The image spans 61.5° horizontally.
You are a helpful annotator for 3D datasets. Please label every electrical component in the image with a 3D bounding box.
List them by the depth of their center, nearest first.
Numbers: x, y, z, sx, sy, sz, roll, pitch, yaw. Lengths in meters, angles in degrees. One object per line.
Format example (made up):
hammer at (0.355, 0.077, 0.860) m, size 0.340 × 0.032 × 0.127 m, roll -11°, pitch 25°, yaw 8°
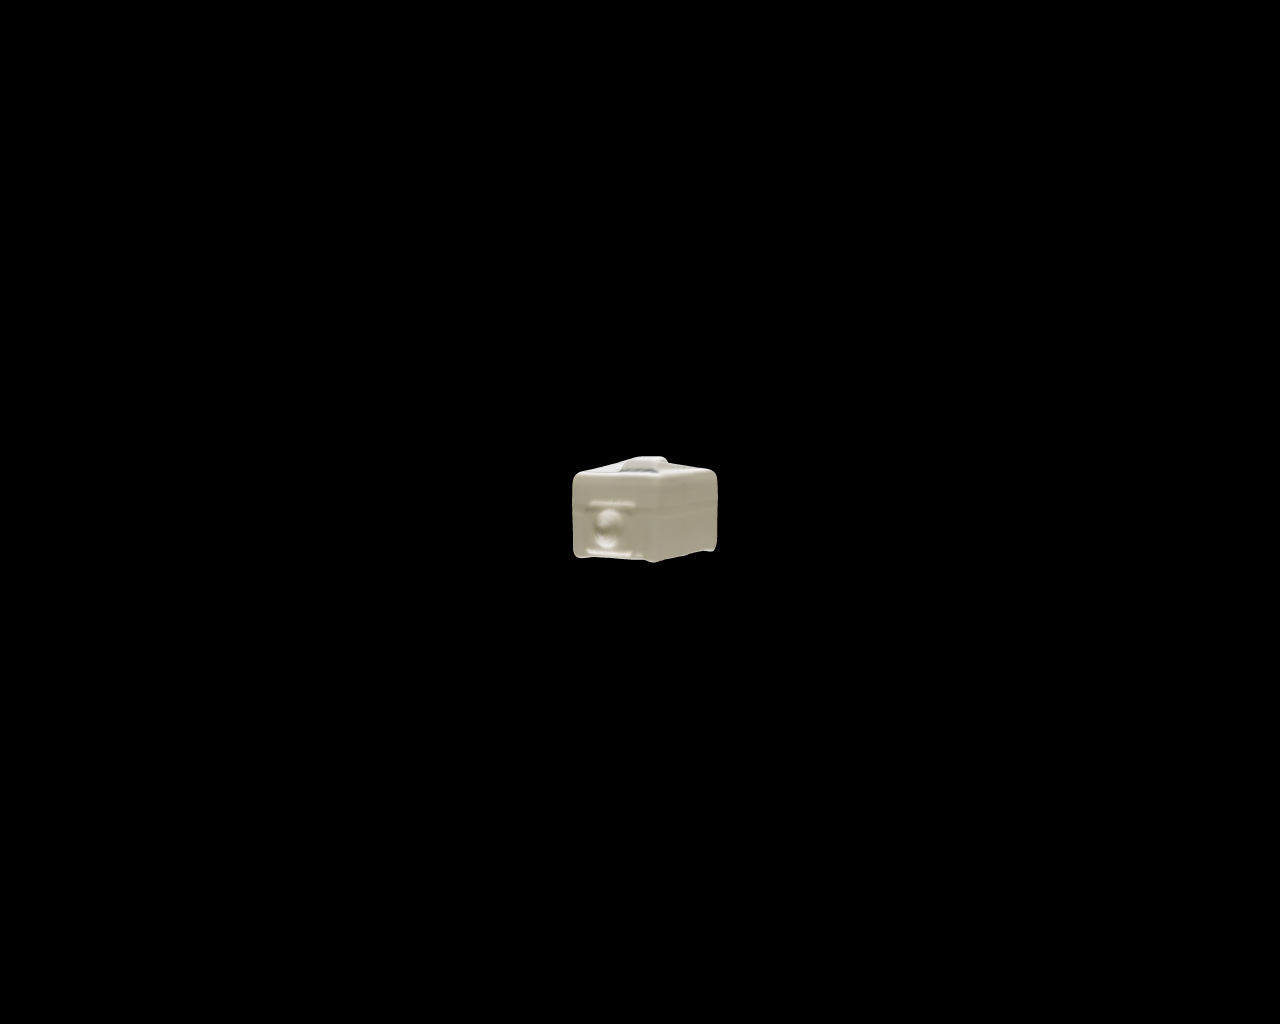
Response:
electrical component at (0.001, -0.003, 0.650) m, size 0.062 × 0.061 × 0.096 m, roll 3°, pitch 6°, yaw 32°
